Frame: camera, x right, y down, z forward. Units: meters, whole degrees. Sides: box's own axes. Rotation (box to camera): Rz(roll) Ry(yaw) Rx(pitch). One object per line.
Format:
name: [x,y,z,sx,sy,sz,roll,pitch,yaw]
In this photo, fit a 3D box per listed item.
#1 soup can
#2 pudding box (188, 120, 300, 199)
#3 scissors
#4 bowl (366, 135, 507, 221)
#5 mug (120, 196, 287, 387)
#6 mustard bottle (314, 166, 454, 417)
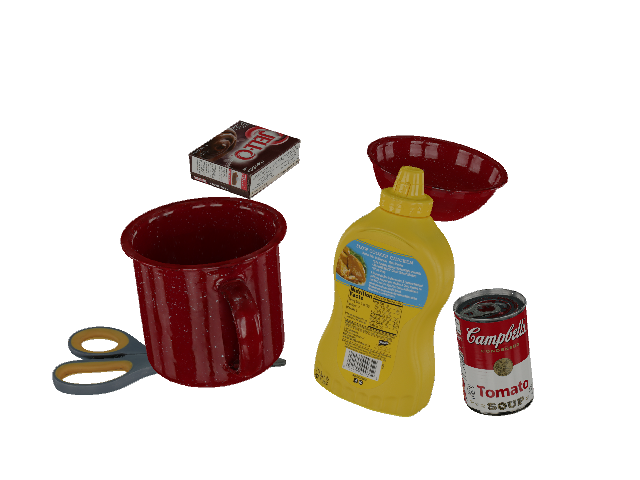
soup can: [0.164,0.105,1.009,0.068,0.102,0.068,-8,20,3]
pudding box: [-0.090,-0.099,1.287,0.090,0.039,0.113,19,38,25]
scissors: [-0.141,0.100,0.961,0.201,0.016,0.096,-8,33,-18]
bowl: [0.127,-0.066,1.212,0.162,0.055,0.162,8,26,-4]
mug: [-0.058,0.035,0.602,0.093,0.081,0.117,-15,28,-22]
mustard bottle: [0.055,0.036,0.840,0.096,0.192,0.058,18,19,28]
